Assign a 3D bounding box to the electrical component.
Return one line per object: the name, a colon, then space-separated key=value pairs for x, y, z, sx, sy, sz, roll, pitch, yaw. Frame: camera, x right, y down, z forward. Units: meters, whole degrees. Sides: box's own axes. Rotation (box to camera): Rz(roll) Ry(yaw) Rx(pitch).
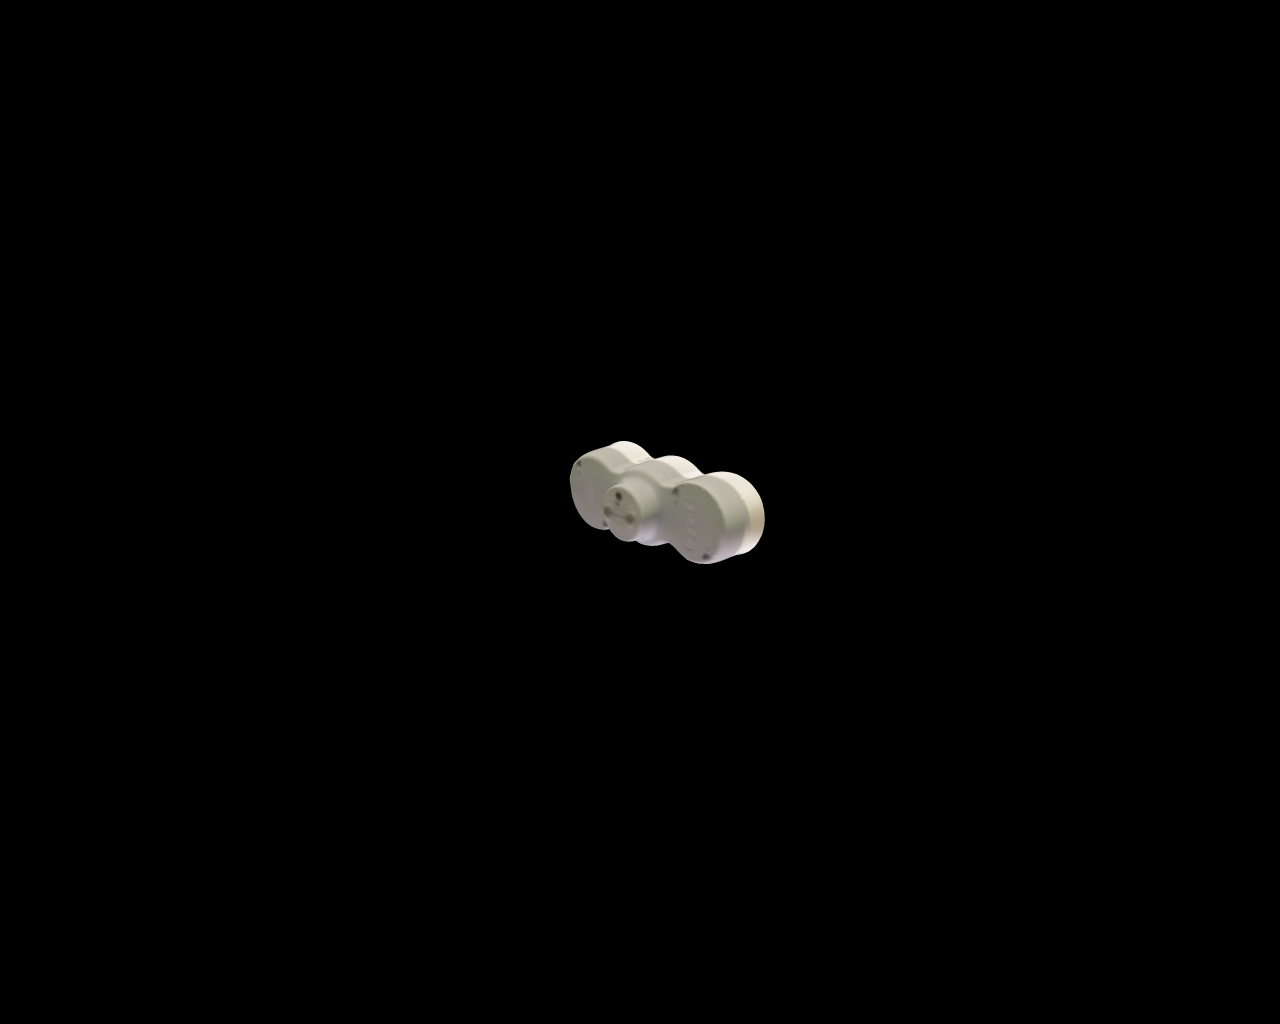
electrical component: x=0.001 y=-0.003 z=0.650 sx=0.074 sy=0.052 sz=0.138 roll=-18 pitch=26 yaw=-41
